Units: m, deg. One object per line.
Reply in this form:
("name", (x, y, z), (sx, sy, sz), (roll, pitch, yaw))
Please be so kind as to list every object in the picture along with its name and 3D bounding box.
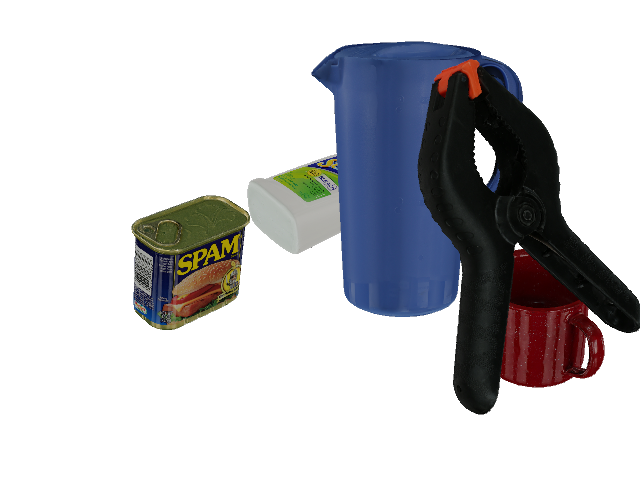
("mug", (0.181, 0.069, 0.857), (0.093, 0.081, 0.117), (-23, 35, -29))
("bleach bottle", (0.045, -0.071, 1.247), (0.250, 0.068, 0.103), (-26, 44, -27))
("can of meat", (-0.113, 0.019, 0.917), (0.058, 0.084, 0.101), (32, 38, 33))
("clamp", (0.088, -0.002, 0.536), (0.120, 0.171, 0.039), (-33, 7, -32))
("pitcher", (0.086, -0.059, 0.977), (0.149, 0.243, 0.144), (14, 22, 39))
